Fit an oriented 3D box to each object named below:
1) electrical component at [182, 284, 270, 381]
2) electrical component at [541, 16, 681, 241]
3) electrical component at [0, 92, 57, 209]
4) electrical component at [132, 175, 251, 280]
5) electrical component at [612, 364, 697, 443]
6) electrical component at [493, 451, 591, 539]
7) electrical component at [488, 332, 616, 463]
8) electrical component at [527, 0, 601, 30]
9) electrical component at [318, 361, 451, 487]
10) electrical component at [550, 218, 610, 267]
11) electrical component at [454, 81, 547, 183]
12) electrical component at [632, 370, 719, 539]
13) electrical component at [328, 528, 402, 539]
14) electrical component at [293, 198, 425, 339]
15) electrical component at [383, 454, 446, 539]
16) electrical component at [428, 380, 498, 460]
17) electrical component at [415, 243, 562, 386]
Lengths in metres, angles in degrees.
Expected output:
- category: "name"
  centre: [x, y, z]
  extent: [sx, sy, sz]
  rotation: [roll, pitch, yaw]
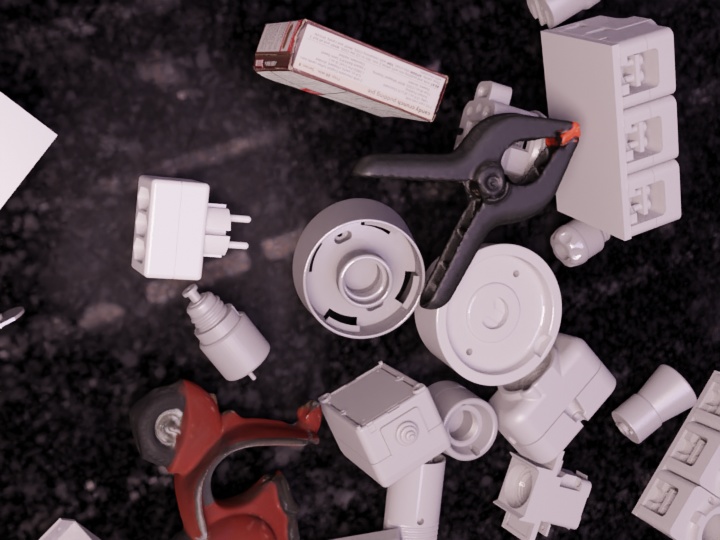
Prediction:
- category: "electrical component"
  centre: [-0.098, 0.043, 0.763]
  extent: [0.040, 0.040, 0.078]
  rotation: [-41, 111, -12]
- category: "electrical component"
  centre: [0.196, -0.111, 0.824]
  extent: [0.062, 0.089, 0.150]
  rotation: [-19, 115, -19]
- category: "electrical component"
  centre: [-0.295, -0.098, 0.647]
  extent: [0.186, 0.060, 0.105]
  rotation: [39, 82, -23]
- category: "electrical component"
  centre: [-0.113, -0.028, 0.742]
  extent: [0.077, 0.047, 0.065]
  rotation: [3, 97, -23]
- category: "electrical component"
  centre: [0.250, 0.117, 0.923]
  extent: [0.065, 0.044, 0.044]
  rotation: [-37, 110, -9]
- category: "electrical component"
  centre: [0.153, 0.184, 0.892]
  extent: [0.064, 0.042, 0.081]
  rotation: [18, 91, -26]
- category: "electrical component"
  centre: [0.151, 0.099, 0.869]
  extent: [0.095, 0.054, 0.059]
  rotation: [-46, 110, -12]
- category: "electrical component"
  centre: [0.158, -0.213, 0.833]
  extent: [0.046, 0.040, 0.040]
  rotation: [-35, 110, -9]
- category: "electrical component"
  centre: [0.021, 0.117, 0.795]
  extent: [0.062, 0.096, 0.061]
  rotation: [-29, 109, -16]
- category: "electrical component"
  centre: [0.187, -0.030, 0.876]
  extent: [0.061, 0.035, 0.035]
  rotation: [-31, 109, -18]
- category: "electrical component"
  centre: [0.111, -0.098, 0.821]
  extent: [0.057, 0.058, 0.078]
  rotation: [13, 93, -21]
- category: "electrical component"
  centre: [0.326, 0.180, 0.953]
  extent: [0.089, 0.062, 0.150]
  rotation: [34, 85, -23]
- category: "electrical component"
  centre: [-0.007, 0.236, 0.797]
  extent: [0.083, 0.075, 0.047]
  rotation: [-11, 104, 6]
- category: "electrical component"
  centre: [0.000, 0.000, 0.799]
  extent: [0.099, 0.064, 0.099]
  rotation: [-3, 105, -10]
- category: "electrical component"
  centre: [0.042, 0.184, 0.843]
  extent: [0.043, 0.043, 0.081]
  rotation: [3, 97, -23]
- category: "electrical component"
  centre: [0.076, 0.119, 0.845]
  extent: [0.055, 0.047, 0.055]
  rotation: [-4, 100, -22]
- category: "electrical component"
  centre: [0.094, 0.030, 0.831]
  extent: [0.108, 0.060, 0.108]
  rotation: [-4, 100, -22]
